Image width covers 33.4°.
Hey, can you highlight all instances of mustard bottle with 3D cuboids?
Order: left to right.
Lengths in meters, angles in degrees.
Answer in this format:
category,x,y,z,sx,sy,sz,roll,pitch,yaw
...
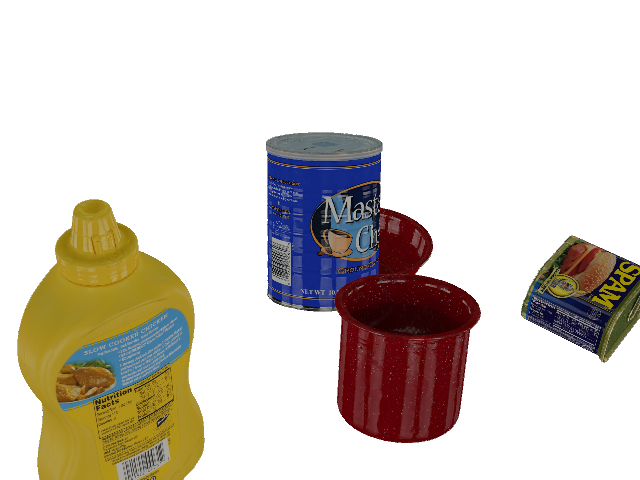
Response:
category,x,y,z,sx,sy,sz,roll,pitch,yaw
mustard bottle,-0.113,0.062,0.574,0.096,0.192,0.058,-23,42,-30

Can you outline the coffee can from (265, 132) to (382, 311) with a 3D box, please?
category,x,y,z,sx,sy,sz,roll,pitch,yaw
coffee can,0.003,-0.019,0.952,0.103,0.140,0.103,0,15,0

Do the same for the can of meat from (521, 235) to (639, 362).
category,x,y,z,sx,sy,sz,roll,pitch,yaw
can of meat,0.241,0.049,0.957,0.084,0.057,0.101,27,46,27

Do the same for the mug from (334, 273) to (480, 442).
category,x,y,z,sx,sy,sz,roll,pitch,yaw
mug,0.056,0.072,0.703,0.093,0.081,0.117,8,23,11

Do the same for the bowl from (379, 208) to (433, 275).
category,x,y,z,sx,sy,sz,roll,pitch,yaw
bowl,0.043,0.022,1.193,0.162,0.055,0.162,1,31,-1
